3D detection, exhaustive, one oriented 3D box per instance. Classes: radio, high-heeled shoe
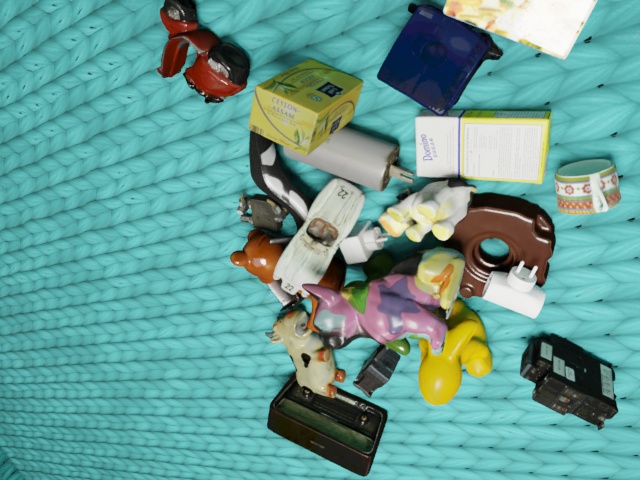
[{"bbox_3d":[0.018,0.371,1.107,0.230,0.131,0.073,22,124,16],"label":"radio"},{"bbox_3d":[-0.036,-0.096,0.914,0.086,0.145,0.248,170,91,-70],"label":"high-heeled shoe"}]

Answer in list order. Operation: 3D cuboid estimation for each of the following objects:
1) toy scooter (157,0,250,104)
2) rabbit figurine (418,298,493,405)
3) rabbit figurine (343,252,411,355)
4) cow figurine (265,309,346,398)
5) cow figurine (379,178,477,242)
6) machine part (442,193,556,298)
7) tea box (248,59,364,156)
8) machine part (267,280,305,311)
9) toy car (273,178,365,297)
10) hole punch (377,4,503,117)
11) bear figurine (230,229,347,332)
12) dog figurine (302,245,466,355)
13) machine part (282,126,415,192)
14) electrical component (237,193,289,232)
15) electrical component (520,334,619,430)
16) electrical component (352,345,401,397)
[{"bbox_3d":[-0.202,-0.286,0.869,0.184,0.075,0.135,47,128,0],"label":"toy scooter"},{"bbox_3d":[0.213,0.185,0.869,0.122,0.173,0.162,16,129,24],"label":"rabbit figurine"},{"bbox_3d":[0.105,0.122,0.947,0.159,0.121,0.170,33,147,-1],"label":"rabbit figurine"},{"bbox_3d":[-0.029,0.219,1.076,0.127,0.085,0.194,0,122,25],"label":"cow figurine"},{"bbox_3d":[0.157,-0.050,0.809,0.068,0.098,0.167,50,161,-14],"label":"cow figurine"},{"bbox_3d":[0.264,0.015,0.814,0.180,0.056,0.179,12,122,20],"label":"machine part"},{"bbox_3d":[-0.016,-0.193,0.765,0.098,0.170,0.068,26,127,10],"label":"tea box"},{"bbox_3d":[-0.080,0.072,1.042,0.084,0.039,0.138,-19,106,30],"label":"machine part"},{"bbox_3d":[-0.002,-0.003,0.850,0.073,0.056,0.201,31,97,0],"label":"toy car"},{"bbox_3d":[0.149,-0.235,0.708,0.142,0.092,0.115,34,124,10],"label":"hole punch"},{"bbox_3d":[-0.056,0.066,0.959,0.196,0.120,0.131,13,124,9],"label":"bear figurine"},{"bbox_3d":[0.088,0.081,0.793,0.219,0.108,0.191,15,81,14],"label":"dog figurine"},{"bbox_3d":[0.032,-0.138,0.831,0.243,0.079,0.079,23,126,14],"label":"machine part"},{"bbox_3d":[-0.104,-0.051,0.975,0.102,0.045,0.078,17,123,18],"label":"electrical component"},{"bbox_3d":[0.381,0.212,0.831,0.134,0.115,0.058,27,123,12],"label":"electrical component"},{"bbox_3d":[0.117,0.234,1.012,0.048,0.075,0.119,38,126,4],"label":"electrical component"}]
